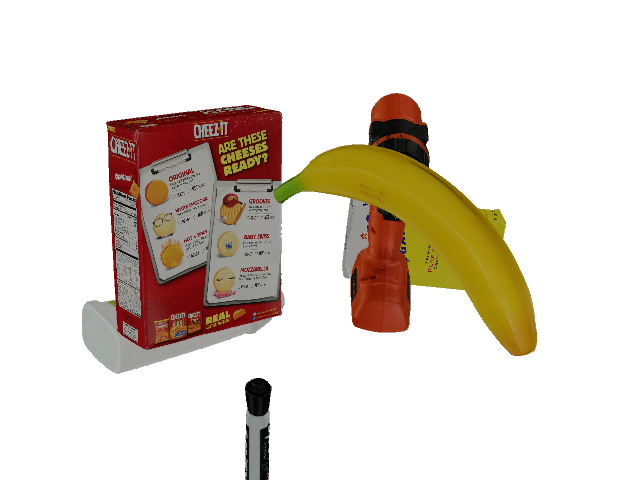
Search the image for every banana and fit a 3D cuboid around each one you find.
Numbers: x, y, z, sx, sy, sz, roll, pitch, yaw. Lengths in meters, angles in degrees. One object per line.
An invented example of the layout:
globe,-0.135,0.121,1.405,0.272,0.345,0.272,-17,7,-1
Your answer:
banana,0.063,-0.008,0.666,0.198,0.070,0.037,34,22,22

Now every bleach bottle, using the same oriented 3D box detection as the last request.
bleach bottle,-0.159,0.094,1.317,0.250,0.068,0.103,-12,29,-36

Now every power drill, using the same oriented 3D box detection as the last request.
power drill,0.062,-0.014,0.935,0.057,0.188,0.184,6,32,1

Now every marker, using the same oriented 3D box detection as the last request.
marker,-0.047,0.147,0.796,0.020,0.121,0.020,2,40,-2

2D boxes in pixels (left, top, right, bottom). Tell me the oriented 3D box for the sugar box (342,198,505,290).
sugar box,0.117,0.004,1.225,0.176,0.093,0.048,4,23,-3

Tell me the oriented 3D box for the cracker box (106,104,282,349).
cracker box,-0.120,-0.017,1.045,0.163,0.214,0.072,-12,20,-37
